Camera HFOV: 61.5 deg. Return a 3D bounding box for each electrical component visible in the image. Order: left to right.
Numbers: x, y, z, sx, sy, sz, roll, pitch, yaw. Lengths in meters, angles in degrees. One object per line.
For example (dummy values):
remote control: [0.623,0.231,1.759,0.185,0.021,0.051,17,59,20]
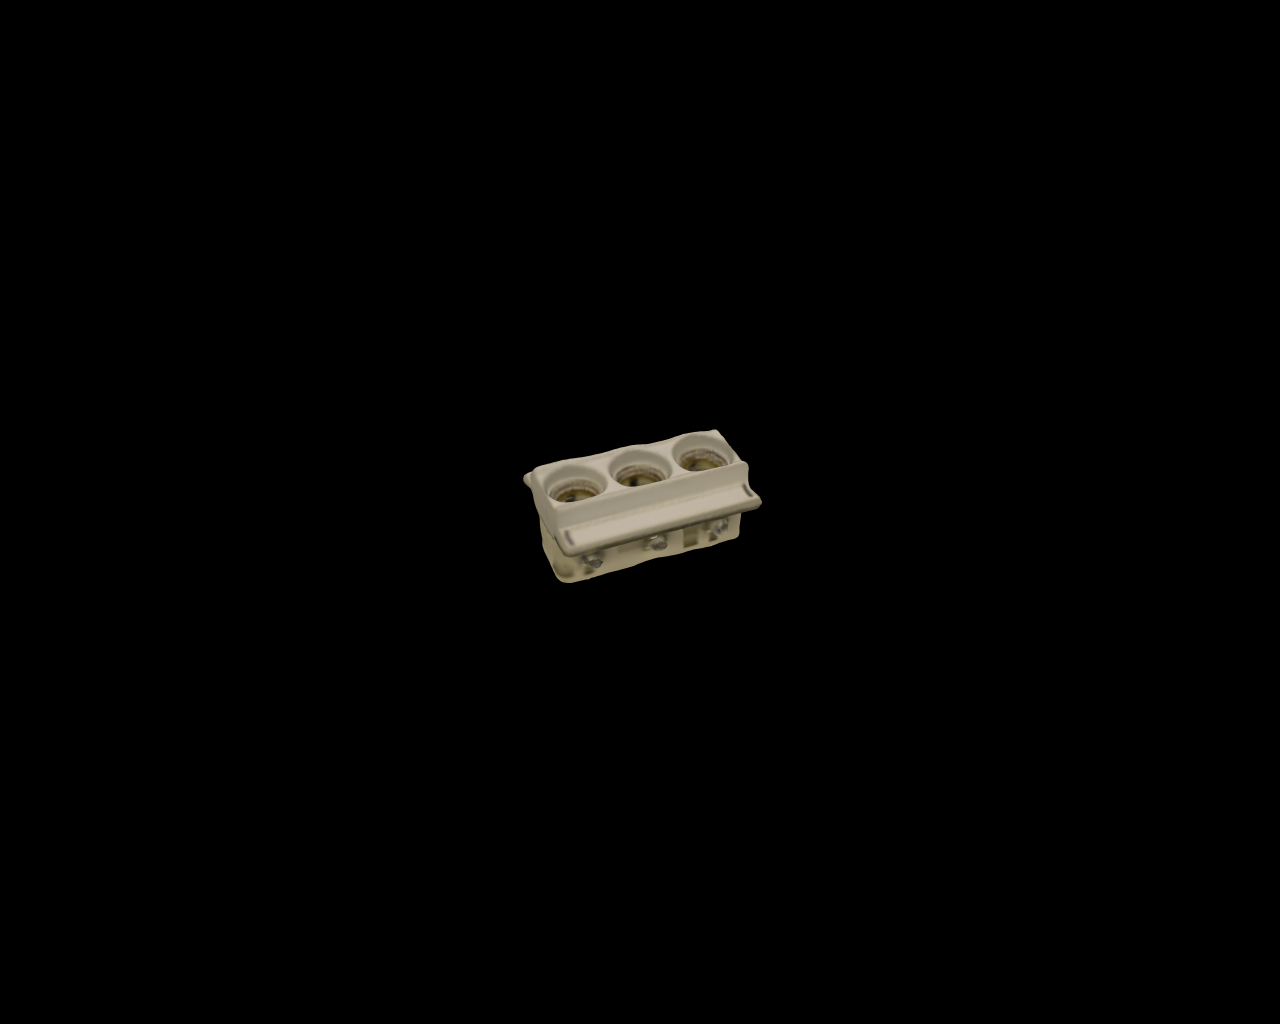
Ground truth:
electrical component: [0.001,-0.003,0.650,0.121,0.063,0.079,-14,40,-17]
